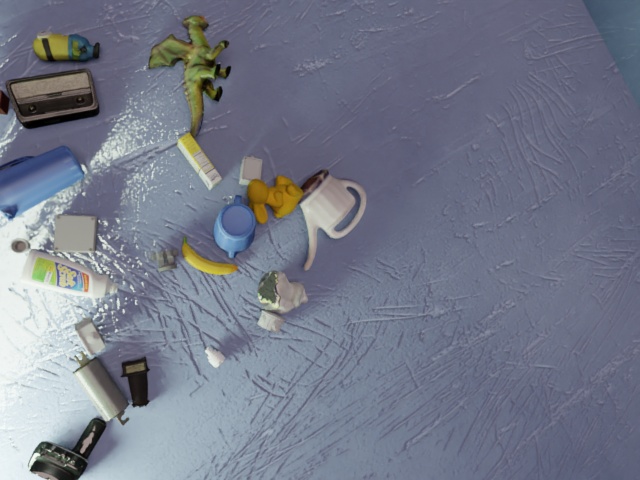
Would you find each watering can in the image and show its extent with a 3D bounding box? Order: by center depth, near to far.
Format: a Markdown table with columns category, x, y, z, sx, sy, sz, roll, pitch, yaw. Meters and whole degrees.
| category | x | y | z | sx | sy | sz | roll | pitch | yaw |
| --- | --- | --- | --- | --- | --- | --- | --- | --- | --- |
| watering can | 0.005 | -0.086 | 1.706 | 0.223 | 0.103 | 0.351 | 45 | 73 | -7 |

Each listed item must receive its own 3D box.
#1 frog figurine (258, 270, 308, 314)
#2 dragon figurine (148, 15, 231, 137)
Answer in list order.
| category | x | y | z | sx | sy | sz | roll | pitch | yaw |
| --- | --- | --- | --- | --- | --- | --- | --- | --- | --- |
| frog figurine | -0.119 | 0.167 | 1.652 | 0.159 | 0.121 | 0.140 | 14 | 48 | -56 |
| dragon figurine | -0.428 | -0.546 | 1.646 | 0.243 | 0.121 | 0.415 | 19 | 76 | 3 |
